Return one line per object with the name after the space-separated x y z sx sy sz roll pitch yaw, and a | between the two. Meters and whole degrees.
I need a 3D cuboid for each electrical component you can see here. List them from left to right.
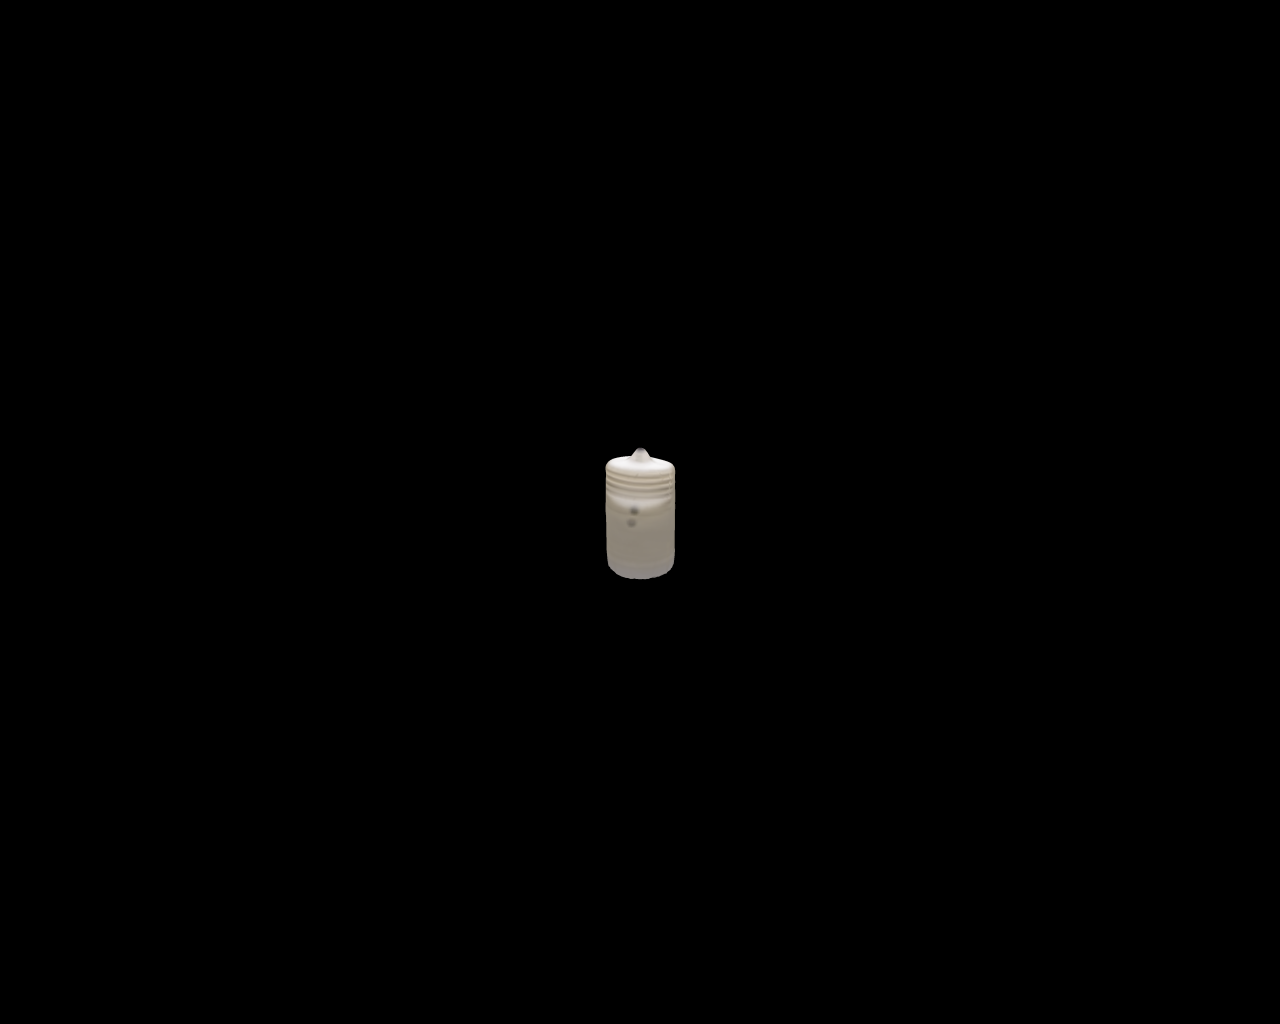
0.001 -0.003 0.650 0.043 0.080 0.043 0 24 0 | electrical component
